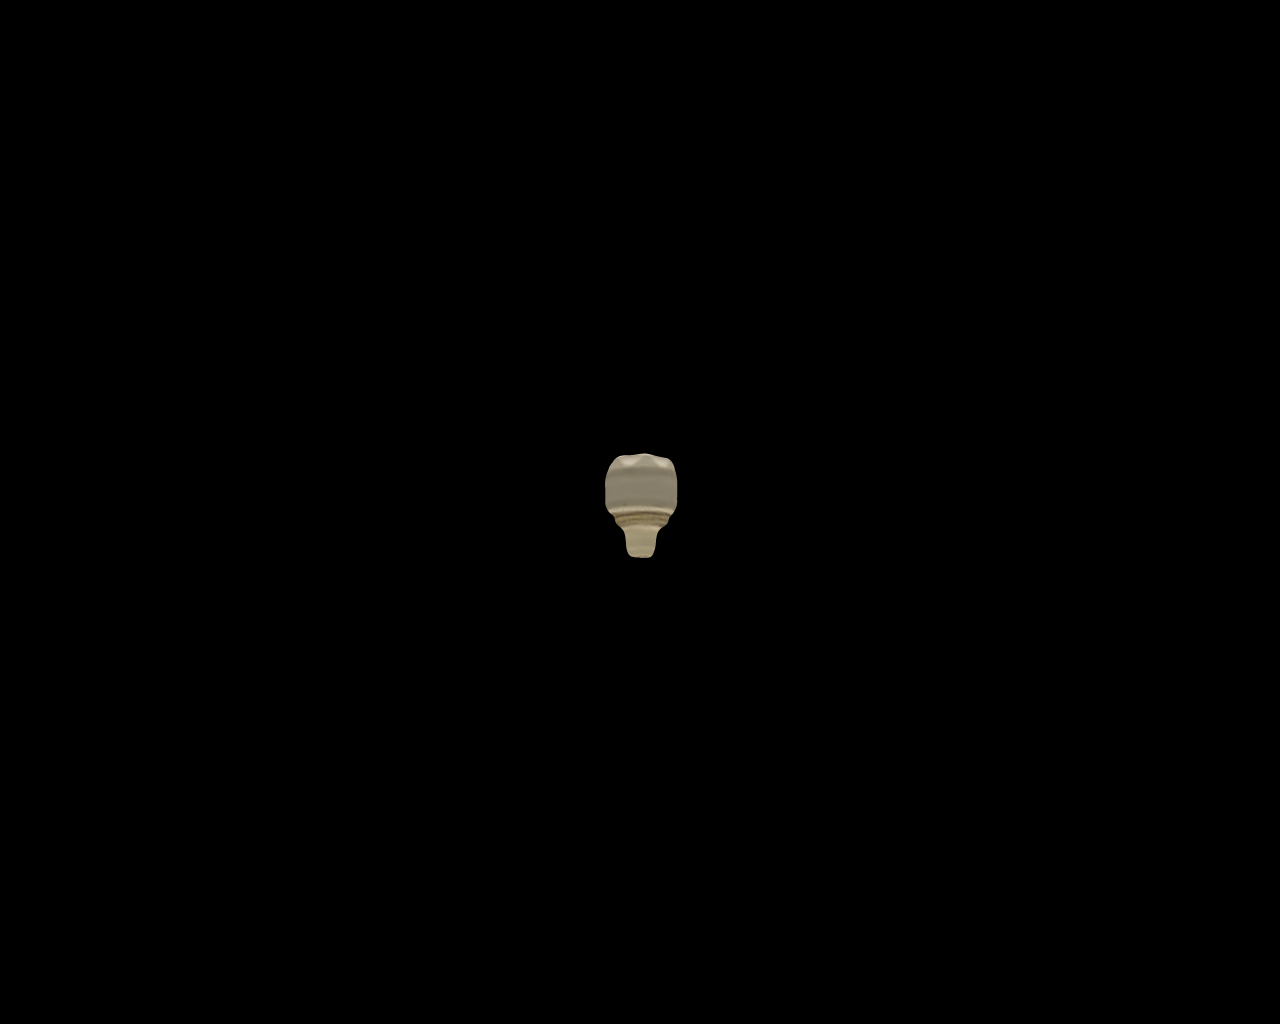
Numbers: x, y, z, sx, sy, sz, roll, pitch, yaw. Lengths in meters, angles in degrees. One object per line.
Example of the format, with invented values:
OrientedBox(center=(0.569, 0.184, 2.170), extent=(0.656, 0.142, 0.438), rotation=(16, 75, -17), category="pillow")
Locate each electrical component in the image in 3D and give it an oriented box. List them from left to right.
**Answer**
OrientedBox(center=(0.001, -0.003, 0.650), extent=(0.043, 0.062, 0.043), rotation=(0, -9, 0), category="electrical component")
